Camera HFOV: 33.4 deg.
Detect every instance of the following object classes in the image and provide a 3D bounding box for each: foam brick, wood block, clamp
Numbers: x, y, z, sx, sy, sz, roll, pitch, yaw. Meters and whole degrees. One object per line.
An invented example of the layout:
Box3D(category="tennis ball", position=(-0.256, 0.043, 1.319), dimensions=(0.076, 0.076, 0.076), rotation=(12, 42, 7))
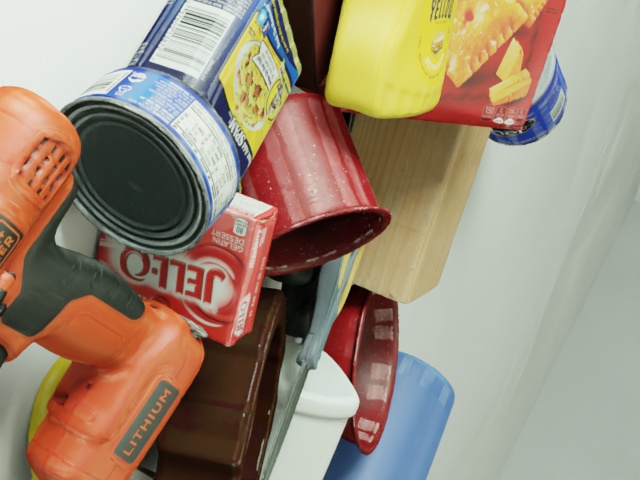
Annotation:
Box3D(category="foam brick", position=(-0.014, -0.135, 0.607), dimensions=(0.051, 0.053, 0.078), rotation=(-56, 157, -33))
Box3D(category="wood block", position=(0.075, -0.065, 0.865), dimensions=(0.090, 0.091, 0.206), rotation=(-20, 130, -64))
Box3D(category="clamp", position=(-0.005, 0.001, 0.792), dimensions=(0.210, 0.036, 0.164), rotation=(89, 17, -60))

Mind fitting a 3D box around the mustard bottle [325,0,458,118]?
Box3D(category="mustard bottle", position=(0.053, -0.167, 0.585), dimensions=(0.096, 0.058, 0.192), rotation=(-24, 129, -58))

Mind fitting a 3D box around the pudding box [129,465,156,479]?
Box3D(category="pudding box", position=(-0.137, 0.201, 0.671), dimensions=(0.090, 0.039, 0.113), rotation=(-51, 154, -38))

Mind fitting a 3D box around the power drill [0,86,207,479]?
Box3D(category="power drill", position=(-0.134, 0.054, 0.456), dimensions=(0.184, 0.057, 0.187), rotation=(-56, 149, -16))

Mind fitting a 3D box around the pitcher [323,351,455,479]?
Box3D(category="pitcher", position=(0.038, 0.236, 1.067), dimensions=(0.242, 0.149, 0.145), rotation=(-61, 144, -27))

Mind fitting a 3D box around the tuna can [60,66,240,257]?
Box3D(category="tuna can", position=(-0.080, -0.036, 0.493), dimensions=(0.033, 0.086, 0.086), rotation=(-53, 156, -42))

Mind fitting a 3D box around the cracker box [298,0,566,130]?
Box3D(category="cracker box", position=(0.089, -0.184, 0.691), dimensions=(0.163, 0.072, 0.214), rotation=(3, 114, -33))

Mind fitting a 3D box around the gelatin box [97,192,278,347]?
Box3D(category="gelatin box", position=(-0.071, 0.005, 0.555), dimensions=(0.030, 0.089, 0.073), rotation=(-31, 139, -61))

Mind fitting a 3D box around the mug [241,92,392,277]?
Box3D(category="mug", position=(-0.009, -0.032, 0.642), dimensions=(0.093, 0.081, 0.117), rotation=(-26, 162, 21))

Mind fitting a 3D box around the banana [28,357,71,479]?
Box3D(category="banana", position=(-0.120, 0.137, 0.583), dimensions=(0.037, 0.069, 0.198), rotation=(-109, -167, -70))

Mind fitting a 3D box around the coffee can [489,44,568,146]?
Box3D(category="coffee can", position=(0.181, -0.154, 1.029), dimensions=(0.103, 0.103, 0.140), rotation=(-68, 161, 1))

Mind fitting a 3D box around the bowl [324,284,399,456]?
Box3D(category="bowl", position=(0.026, 0.105, 0.938), dimensions=(0.162, 0.055, 0.162), rotation=(4, 90, -73))

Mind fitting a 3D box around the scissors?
Box3D(category="scissors", position=(-0.004, 0.064, 0.740), dimensions=(0.096, 0.016, 0.201), rotation=(91, 19, -54))

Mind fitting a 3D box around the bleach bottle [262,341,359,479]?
Box3D(category="bleach bottle", position=(-0.046, 0.211, 0.844), dimensions=(0.103, 0.068, 0.251), rotation=(-129, -126, -63))

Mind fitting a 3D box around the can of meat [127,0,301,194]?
Box3D(category="can of meat", position=(-0.054, -0.084, 0.553), dimensions=(0.084, 0.057, 0.102), rotation=(-63, 161, -20))
